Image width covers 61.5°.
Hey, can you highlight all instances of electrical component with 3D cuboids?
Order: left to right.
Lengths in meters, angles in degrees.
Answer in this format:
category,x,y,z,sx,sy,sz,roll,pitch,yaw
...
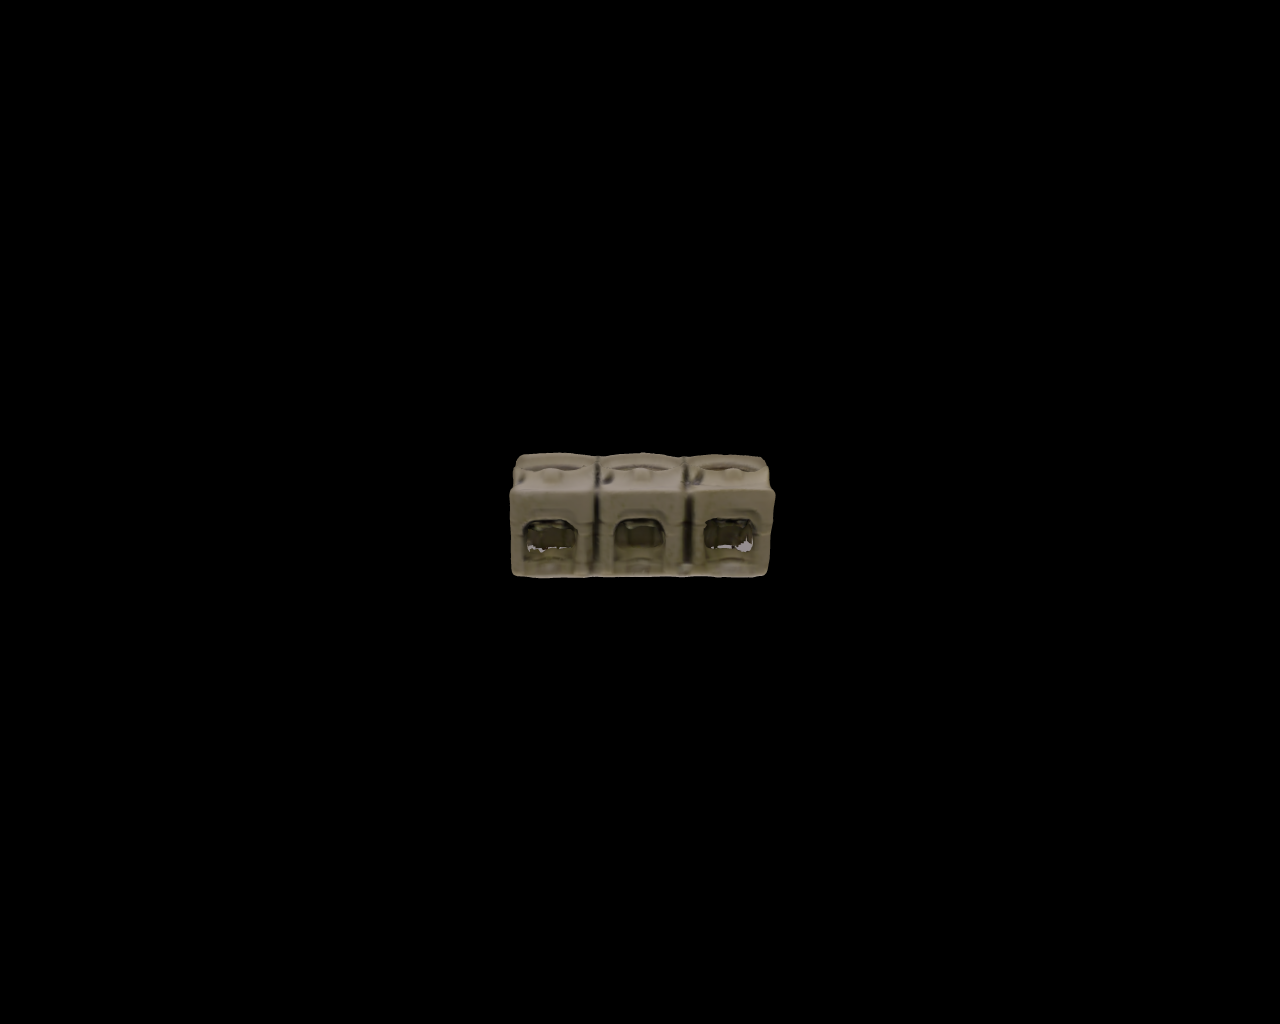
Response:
category,x,y,z,sx,sy,sz,roll,pitch,yaw
electrical component,0.001,-0.003,0.650,0.150,0.061,0.089,0,16,0
